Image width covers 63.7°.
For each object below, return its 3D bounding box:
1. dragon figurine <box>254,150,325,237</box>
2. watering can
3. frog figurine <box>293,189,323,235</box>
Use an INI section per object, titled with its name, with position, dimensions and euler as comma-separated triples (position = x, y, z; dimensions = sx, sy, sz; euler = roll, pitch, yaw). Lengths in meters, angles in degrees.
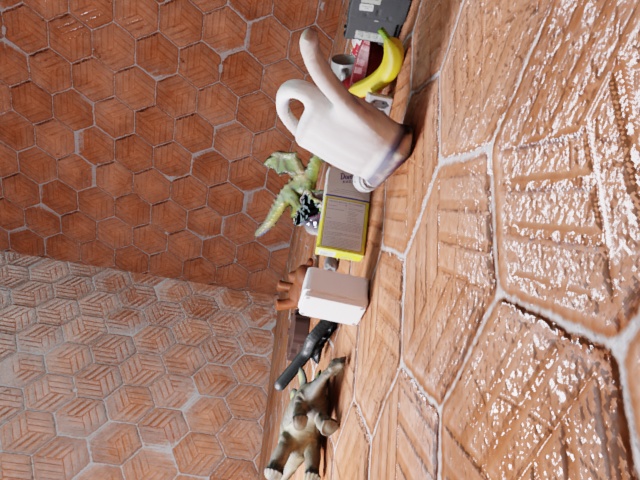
[dragon figurine]
position = -0.114, -0.203, 1.850
dimensions = 0.243, 0.409, 0.122
euler = 62, -171, 3
[watering can]
position = 0.037, -0.176, 0.762
dimensions = 0.105, 0.224, 0.346
euler = -62, 4, -8
[frog figurine]
position = 0.005, -0.079, 1.567
dimensions = 0.158, 0.122, 0.139
euler = 20, -112, -60
